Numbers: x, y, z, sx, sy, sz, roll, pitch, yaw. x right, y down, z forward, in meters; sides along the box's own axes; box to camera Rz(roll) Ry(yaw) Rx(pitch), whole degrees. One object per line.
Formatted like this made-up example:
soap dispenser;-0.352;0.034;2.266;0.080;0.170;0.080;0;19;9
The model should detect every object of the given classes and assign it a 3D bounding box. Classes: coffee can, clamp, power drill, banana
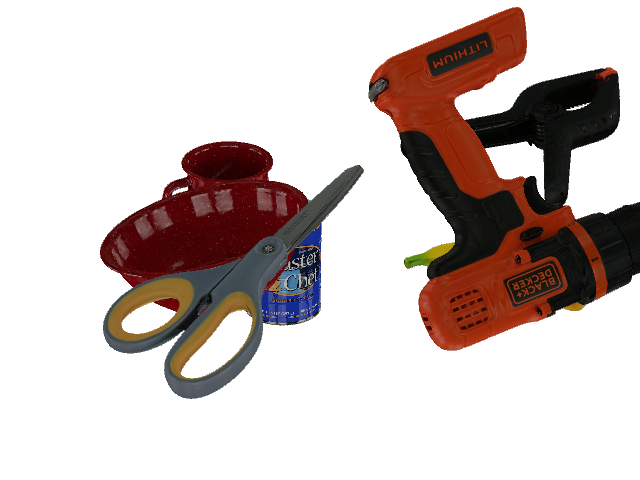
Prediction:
coffee can;-0.049;0.025;1.392;0.103;0.140;0.103;0;26;0
clamp;0.197;-0.093;0.913;0.209;0.036;0.165;-27;39;-26
power drill;0.124;-0.044;0.666;0.184;0.187;0.057;-22;-2;-8
banana;0.186;0.034;1.091;0.198;0.037;0.069;12;39;33

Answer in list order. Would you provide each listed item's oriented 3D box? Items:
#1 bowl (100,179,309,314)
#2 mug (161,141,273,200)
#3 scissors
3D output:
bowl;-0.082;0.010;0.817;0.162;0.055;0.162;-11;25;5
mug;-0.106;-0.043;1.096;0.117;0.081;0.093;-14;34;-23
scissors;-0.050;0.011;0.606;0.096;0.016;0.201;8;41;18
